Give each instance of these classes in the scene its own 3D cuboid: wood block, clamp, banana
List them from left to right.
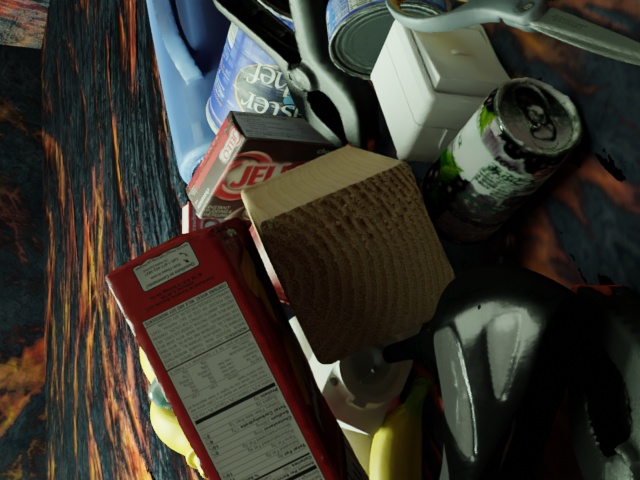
[{"bbox_3d":[-0.003,-0.133,0.782,0.039,0.171,0.120,-45,16,-19],"label":"clamp"},{"bbox_3d":[0.011,0.000,0.681,0.206,0.091,0.090,-135,21,-80],"label":"wood block"},{"bbox_3d":[0.062,0.191,0.691,0.070,0.037,0.198,119,147,-53],"label":"banana"},{"bbox_3d":[0.150,0.104,0.463,0.165,0.036,0.210,113,155,-58],"label":"clamp"}]

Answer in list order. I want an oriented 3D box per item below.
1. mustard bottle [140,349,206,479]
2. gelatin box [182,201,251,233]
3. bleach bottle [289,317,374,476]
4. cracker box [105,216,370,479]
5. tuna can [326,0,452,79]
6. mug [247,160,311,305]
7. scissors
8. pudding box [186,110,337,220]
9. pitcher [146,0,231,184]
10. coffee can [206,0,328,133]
[{"bbox_3d":[-0.131,0.170,1.124,0.192,0.096,0.058,-111,30,-47],"label":"mustard bottle"},{"bbox_3d":[-0.105,0.007,1.111,0.030,0.073,0.089,156,115,-68],"label":"gelatin box"},{"bbox_3d":[0.014,0.185,0.787,0.103,0.068,0.251,123,142,-56],"label":"bleach bottle"},{"bbox_3d":[-0.034,0.094,0.623,0.214,0.072,0.164,63,-179,-2],"label":"cracker box"},{"bbox_3d":[0.047,-0.144,0.712,0.086,0.086,0.034,128,141,-57],"label":"tuna can"},{"bbox_3d":[-0.005,0.001,0.833,0.082,0.093,0.117,-60,41,42],"label":"mug"},{"bbox_3d":[0.122,-0.140,0.594,0.202,0.016,0.096,18,64,44],"label":"scissors"},{"bbox_3d":[-0.041,-0.058,0.871,0.090,0.113,0.039,-54,52,37],"label":"pudding box"},{"bbox_3d":[-0.103,-0.175,1.043,0.145,0.149,0.243,127,138,-55],"label":"pitcher"},{"bbox_3d":[-0.031,-0.152,0.896,0.103,0.102,0.140,-107,28,-42],"label":"coffee can"}]
